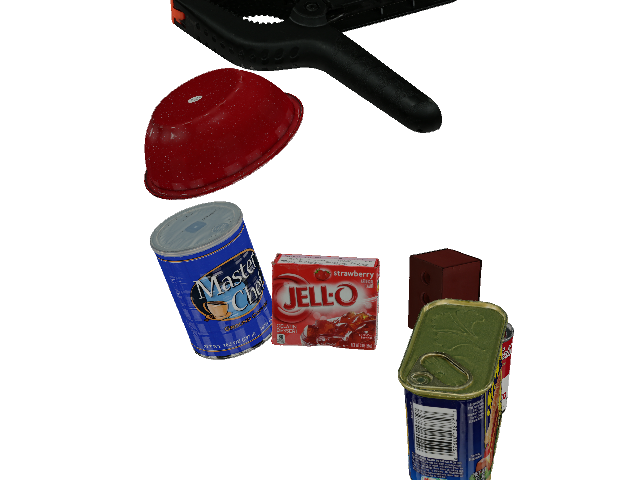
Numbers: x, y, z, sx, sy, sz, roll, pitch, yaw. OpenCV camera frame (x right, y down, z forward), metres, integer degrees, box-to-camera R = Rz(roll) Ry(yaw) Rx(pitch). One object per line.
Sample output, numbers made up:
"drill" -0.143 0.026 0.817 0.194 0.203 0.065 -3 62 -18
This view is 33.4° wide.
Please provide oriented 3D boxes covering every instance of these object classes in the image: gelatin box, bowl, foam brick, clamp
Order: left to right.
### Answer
"bowl" -0.099 -0.107 0.960 0.162 0.055 0.162 -20 32 13
"clamp" -0.003 -0.141 0.738 0.210 0.164 0.036 5 -42 1
"gelatin box" 0.004 0.051 0.889 0.089 0.073 0.030 3 16 7
"foam brick" 0.122 0.053 1.049 0.051 0.078 0.053 -11 19 -33

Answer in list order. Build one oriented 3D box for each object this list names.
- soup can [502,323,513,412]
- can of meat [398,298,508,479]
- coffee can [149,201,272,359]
"soup can" 0.186 0.147 1.242 0.068 0.102 0.068 1 22 0
"can of meat" 0.086 0.100 0.679 0.057 0.084 0.102 4 30 16
"coffee can" -0.114 0.043 1.160 0.103 0.140 0.103 -14 28 7
